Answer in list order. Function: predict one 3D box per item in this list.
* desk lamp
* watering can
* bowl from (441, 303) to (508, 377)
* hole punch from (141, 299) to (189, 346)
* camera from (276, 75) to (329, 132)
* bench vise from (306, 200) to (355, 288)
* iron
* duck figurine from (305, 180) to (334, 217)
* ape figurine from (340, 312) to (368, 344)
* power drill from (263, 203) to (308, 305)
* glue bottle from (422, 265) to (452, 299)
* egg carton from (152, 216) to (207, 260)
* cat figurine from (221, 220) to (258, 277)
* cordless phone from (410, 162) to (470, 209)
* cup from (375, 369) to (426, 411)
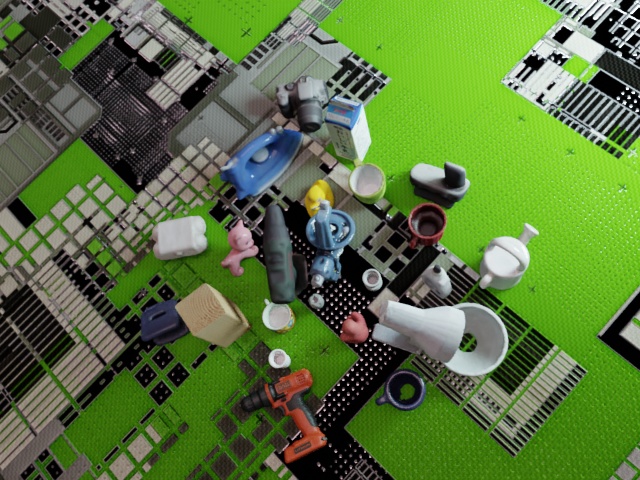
[{"bbox_3d":[0.214,0.197,1.280,0.202,0.214,0.118,15,76,15],"label":"desk lamp"},{"bbox_3d":[0.425,0.037,1.304,0.100,0.194,0.173,18,76,16],"label":"watering can"},{"bbox_3d":[0.343,0.233,1.320,0.167,0.075,0.167,-3,72,9],"label":"bowl"},{"bbox_3d":[-0.403,0.206,1.455,0.108,0.091,0.101,-25,70,2],"label":"hole punch"},{"bbox_3d":[-0.048,-0.371,1.572,0.143,0.101,0.137,-7,71,8],"label":"camera"},{"bbox_3d":[0.024,0.004,1.374,0.121,0.220,0.207,-6,71,9],"label":"bench vise"},{"bbox_3d":[-0.155,-0.233,1.525,0.258,0.141,0.118,-42,70,-5],"label":"iron"},{"bbox_3d":[-0.007,-0.114,1.489,0.077,0.086,0.104,5,73,12],"label":"duck figurine"},{"bbox_3d":[0.077,0.211,1.366,0.078,0.092,0.076,-42,70,-5],"label":"ape figurine"},{"bbox_3d":[-0.087,0.051,1.385,0.075,0.209,0.229,-9,71,8],"label":"power drill"},{"bbox_3d":[0.272,0.086,1.328,0.037,0.173,0.078,-43,70,-5],"label":"glue bottle"},{"bbox_3d":[-0.374,-0.004,1.529,0.150,0.069,0.107,-12,70,6],"label":"egg carton"},{"bbox_3d":[-0.213,0.019,1.467,0.067,0.118,0.128,30,80,18],"label":"cat figurine"},{"bbox_3d":[0.292,-0.162,1.398,0.147,0.185,0.094,20,77,16],"label":"cordless phone"},{"bbox_3d":[0.182,0.349,1.300,0.117,0.095,0.091,-27,69,1],"label":"cup"}]
